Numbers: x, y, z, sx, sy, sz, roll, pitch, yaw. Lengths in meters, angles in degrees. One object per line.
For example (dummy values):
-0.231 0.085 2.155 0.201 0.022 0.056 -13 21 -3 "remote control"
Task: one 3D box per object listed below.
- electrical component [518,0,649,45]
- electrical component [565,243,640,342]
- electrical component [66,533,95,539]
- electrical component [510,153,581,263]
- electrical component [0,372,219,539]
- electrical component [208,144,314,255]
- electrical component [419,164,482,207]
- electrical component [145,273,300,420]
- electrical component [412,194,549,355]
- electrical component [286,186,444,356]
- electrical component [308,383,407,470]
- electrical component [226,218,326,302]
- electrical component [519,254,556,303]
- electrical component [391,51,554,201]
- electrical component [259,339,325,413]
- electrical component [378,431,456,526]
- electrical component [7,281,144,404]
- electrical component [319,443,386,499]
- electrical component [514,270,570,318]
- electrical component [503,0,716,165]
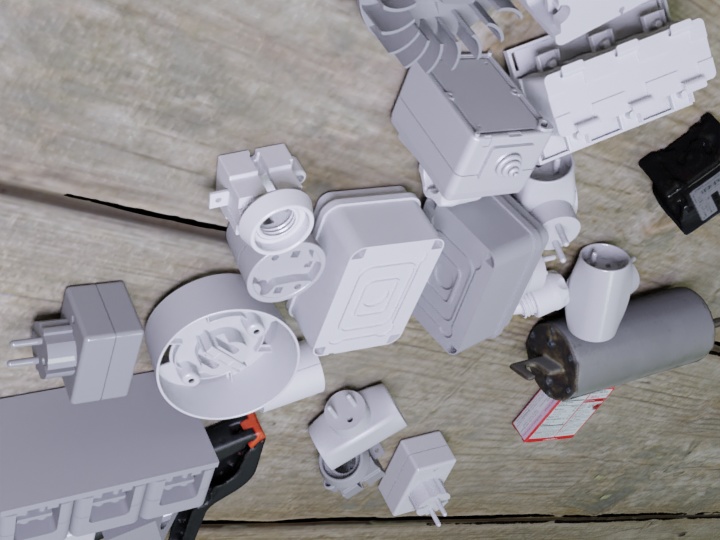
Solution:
0.138 -0.184 0.633 0.089 0.055 0.050 -28 146 -4 "electrical component"
0.220 0.013 0.949 0.079 0.044 0.077 -31 136 -38 "electrical component"
-0.240 0.186 0.822 0.066 0.047 0.076 -8 139 -29 "electrical component"
0.138 -0.042 0.792 0.044 0.079 0.077 -12 143 -6 "electrical component"
-0.189 0.133 0.757 0.150 0.089 0.061 -8 140 -30 "electrical component"
-0.058 -0.043 0.663 0.066 0.055 0.048 -14 142 -23 "electrical component"
0.076 -0.069 0.743 0.062 0.043 0.043 -14 142 -26 "electrical component"
-0.097 0.052 0.746 0.099 0.064 0.099 -20 144 -15 "electrical component"
0.081 -0.003 0.793 0.057 0.078 0.113 -23 147 -33 "electrical component"
0.000 0.000 0.760 0.078 0.057 0.113 -8 139 -30 "electrical component"
-0.007 0.128 0.926 0.077 0.044 0.079 -31 146 0 "electrical component"
-0.057 -0.014 0.708 0.055 0.047 0.055 -20 144 -15 "electrical component"
0.123 0.002 0.867 0.079 0.043 0.077 -11 141 -26 "electrical component"
0.070 -0.084 0.672 0.062 0.096 0.061 -8 141 -30 "electrical component"
-0.073 0.086 0.826 0.081 0.043 0.043 -18 143 -18 "electrical component"
0.064 0.217 1.065 0.047 0.075 0.083 -9 140 -29 "electrical component"
-0.187 0.049 0.690 0.077 0.047 0.065 -6 138 -31 "electrical component"
-0.010 0.179 0.989 0.066 0.048 0.055 -33 153 3 "electrical component"
0.147 0.025 0.922 0.061 0.035 0.035 -23 145 -7 "electrical component"
0.165 -0.126 0.708 0.121 0.063 0.078 -22 104 -13 "electrical component"
